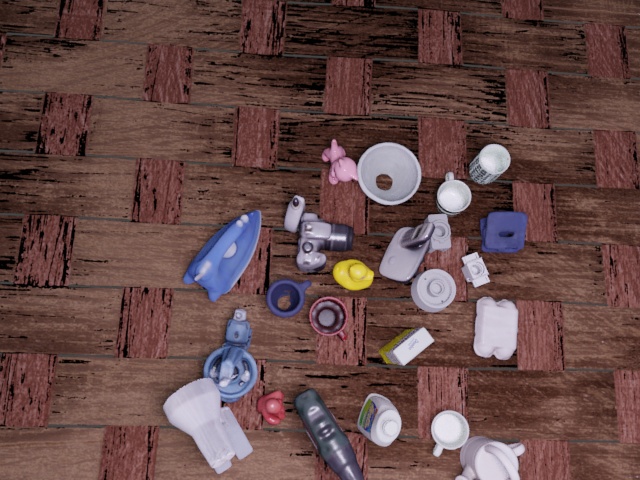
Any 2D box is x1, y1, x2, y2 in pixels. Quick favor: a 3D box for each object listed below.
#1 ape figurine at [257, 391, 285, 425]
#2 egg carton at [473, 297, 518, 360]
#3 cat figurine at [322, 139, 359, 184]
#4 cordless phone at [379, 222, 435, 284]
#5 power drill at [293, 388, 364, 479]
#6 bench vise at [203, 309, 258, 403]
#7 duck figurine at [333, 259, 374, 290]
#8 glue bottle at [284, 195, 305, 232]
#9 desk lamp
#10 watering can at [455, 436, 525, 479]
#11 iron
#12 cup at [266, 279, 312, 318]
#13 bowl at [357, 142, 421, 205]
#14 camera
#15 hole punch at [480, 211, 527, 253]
[{"bbox_3d":[-0.109,0.387,1.329,0.076,0.092,0.078,27,76,2],"label":"ape figurine"},{"bbox_3d":[0.435,0.219,1.422,0.107,0.069,0.150,8,76,-3],"label":"egg carton"},{"bbox_3d":[0.053,-0.197,1.463,0.067,0.117,0.128,-17,79,-8],"label":"cat figurine"},{"bbox_3d":[0.218,0.027,1.390,0.094,0.185,0.148,25,76,2],"label":"cordless phone"},{"bbox_3d":[0.019,0.436,1.268,0.076,0.208,0.229,-32,81,-10],"label":"power drill"},{"bbox_3d":[-0.208,0.260,1.285,0.121,0.219,0.207,-9,78,-6],"label":"bench vise"},{"bbox_3d":[0.085,0.081,1.418,0.104,0.086,0.077,15,76,-1],"label":"duck figurine"},{"bbox_3d":[-0.060,-0.074,1.398,0.037,0.173,0.078,20,76,1],"label":"glue bottle"},{"bbox_3d":[-0.238,0.409,1.251,0.118,0.213,0.203,-32,81,-11],"label":"desk lamp"},{"bbox_3d":[0.386,0.509,1.287,0.101,0.194,0.173,41,77,6],"label":"watering can"},{"bbox_3d":[-0.223,0.014,1.381,0.118,0.141,0.258,33,77,4],"label":"iron"},{"bbox_3d":[-0.073,0.138,1.388,0.118,0.095,0.091,-34,81,-11],"label":"cup"},{"bbox_3d":[0.174,-0.163,1.487,0.167,0.074,0.167,1,77,-4],"label":"bowl"},{"bbox_3d":[0.013,0.005,1.422,0.137,0.101,0.143,5,77,-3],"label":"camera"},{"bbox_3d":[0.474,-0.018,1.469,0.108,0.091,0.101,1,77,-4],"label":"hole punch"}]
